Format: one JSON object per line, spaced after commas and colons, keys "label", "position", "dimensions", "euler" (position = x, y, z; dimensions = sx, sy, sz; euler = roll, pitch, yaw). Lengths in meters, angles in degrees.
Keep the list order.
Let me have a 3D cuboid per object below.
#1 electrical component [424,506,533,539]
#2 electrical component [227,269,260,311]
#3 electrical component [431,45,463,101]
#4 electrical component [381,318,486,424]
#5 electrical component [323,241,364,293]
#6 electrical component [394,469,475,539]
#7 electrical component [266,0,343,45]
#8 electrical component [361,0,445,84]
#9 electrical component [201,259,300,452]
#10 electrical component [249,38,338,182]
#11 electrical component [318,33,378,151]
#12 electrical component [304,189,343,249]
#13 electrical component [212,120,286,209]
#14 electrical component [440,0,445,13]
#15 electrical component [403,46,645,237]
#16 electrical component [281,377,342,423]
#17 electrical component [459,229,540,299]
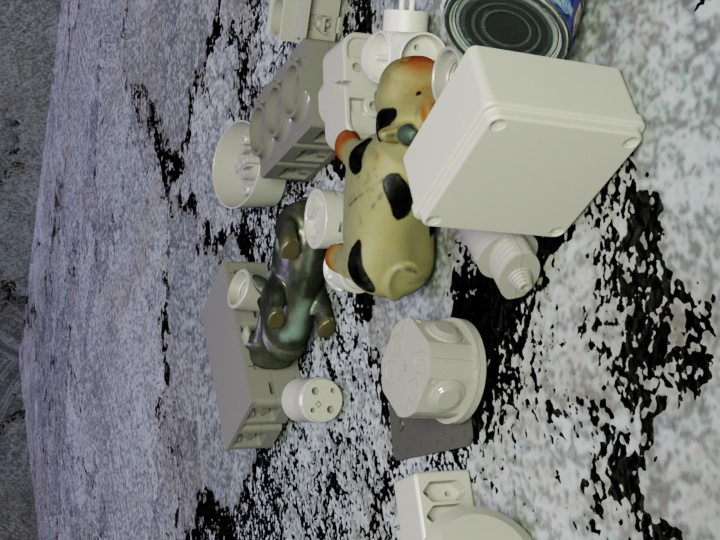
{"label": "electrical component", "position": [0.078, 0.204, 0.722], "dimensions": [0.080, 0.080, 0.051], "euler": [-114, 28, -44]}
{"label": "electrical component", "position": [-0.104, 0.029, 1.155], "dimensions": [0.044, 0.065, 0.044], "euler": [-35, 45, 44]}
{"label": "electrical component", "position": [0.084, -0.133, 0.755], "dimensions": [0.066, 0.055, 0.048], "euler": [-172, 84, -66]}
{"label": "electrical component", "position": [0.055, 0.075, 0.806], "dimensions": [0.080, 0.051, 0.080], "euler": [-23, 64, 60]}
{"label": "electrical component", "position": [0.000, 0.000, 0.953], "dimensions": [0.062, 0.048, 0.048], "euler": [15, 103, 58]}
{"label": "electrical component", "position": [0.051, 0.193, 0.821], "dimensions": [0.077, 0.047, 0.065], "euler": [137, 130, -58]}
{"label": "electrical component", "position": [-0.048, -0.285, 1.052], "dimensions": [0.079, 0.063, 0.121], "euler": [-138, 53, -60]}
{"label": "electrical component", "position": [0.036, -0.190, 0.878], "dimensions": [0.077, 0.044, 0.079], "euler": [-153, 64, -64]}
{"label": "electrical component", "position": [-0.123, 0.094, 1.201], "dimensions": [0.105, 0.060, 0.186], "euler": [119, 144, -46]}
{"label": "electrical component", "position": [-0.057, -0.155, 1.065], "dimensions": [0.150, 0.062, 0.089], "euler": [147, 121, -62]}
{"label": "electrical component", "position": [-0.001, -0.153, 0.949], "dimensions": [0.059, 0.054, 0.095], "euler": [160, 109, -64]}
{"label": "electrical component", "position": [-0.020, -0.046, 0.994], "dimensions": [0.055, 0.047, 0.055], "euler": [-179, 90, -66]}
{"label": "electrical component", "position": [-0.121, -0.117, 1.203], "dimensions": [0.099, 0.064, 0.099], "euler": [-179, 90, -66]}
{"label": "electrical component", "position": [0.081, -0.209, 0.783], "dimensions": [0.078, 0.040, 0.040], "euler": [146, 122, -62]}
{"label": "electrical component", "position": [0.097, -0.075, 0.658], "dimensions": [0.108, 0.109, 0.056], "euler": [122, 145, -49]}
{"label": "electrical component", "position": [-0.047, 0.127, 1.048], "dimensions": [0.055, 0.045, 0.045], "euler": [166, 104, -65]}
{"label": "electrical component", "position": [0.097, -0.016, 0.733], "dimensions": [0.081, 0.043, 0.043], "euler": [-112, 33, -41]}
